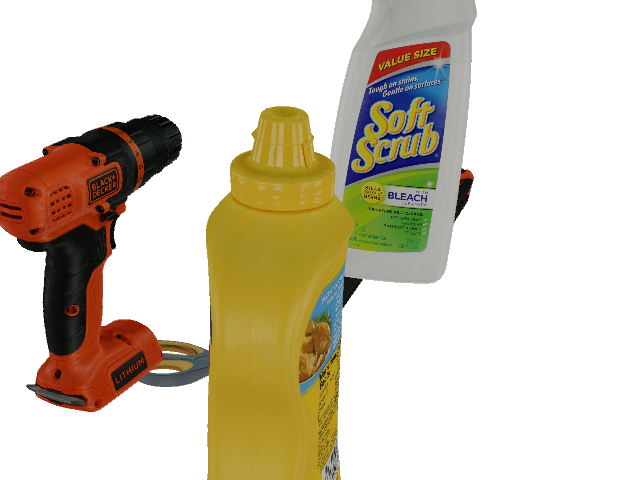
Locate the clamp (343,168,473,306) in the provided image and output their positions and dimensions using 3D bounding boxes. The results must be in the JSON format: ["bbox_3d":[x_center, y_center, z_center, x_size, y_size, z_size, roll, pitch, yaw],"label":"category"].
[{"bbox_3d":[0.050,-0.015,0.949,0.209,0.165,0.036,-13,-39,-18],"label":"clamp"}]

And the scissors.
[{"bbox_3d":[-0.088,0.123,1.016,0.202,0.016,0.096,7,17,10],"label":"scissors"}]

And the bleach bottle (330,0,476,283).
[{"bbox_3d":[0.053,-0.096,0.751,0.102,0.251,0.068,6,24,8],"label":"bleach bottle"}]

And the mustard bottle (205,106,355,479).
[{"bbox_3d":[-0.017,0.039,0.442,0.058,0.192,0.096,8,25,11],"label":"mustard bottle"}]

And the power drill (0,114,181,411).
[{"bbox_3d":[-0.155,0.012,0.766,0.057,0.188,0.184,10,24,26],"label":"power drill"}]
